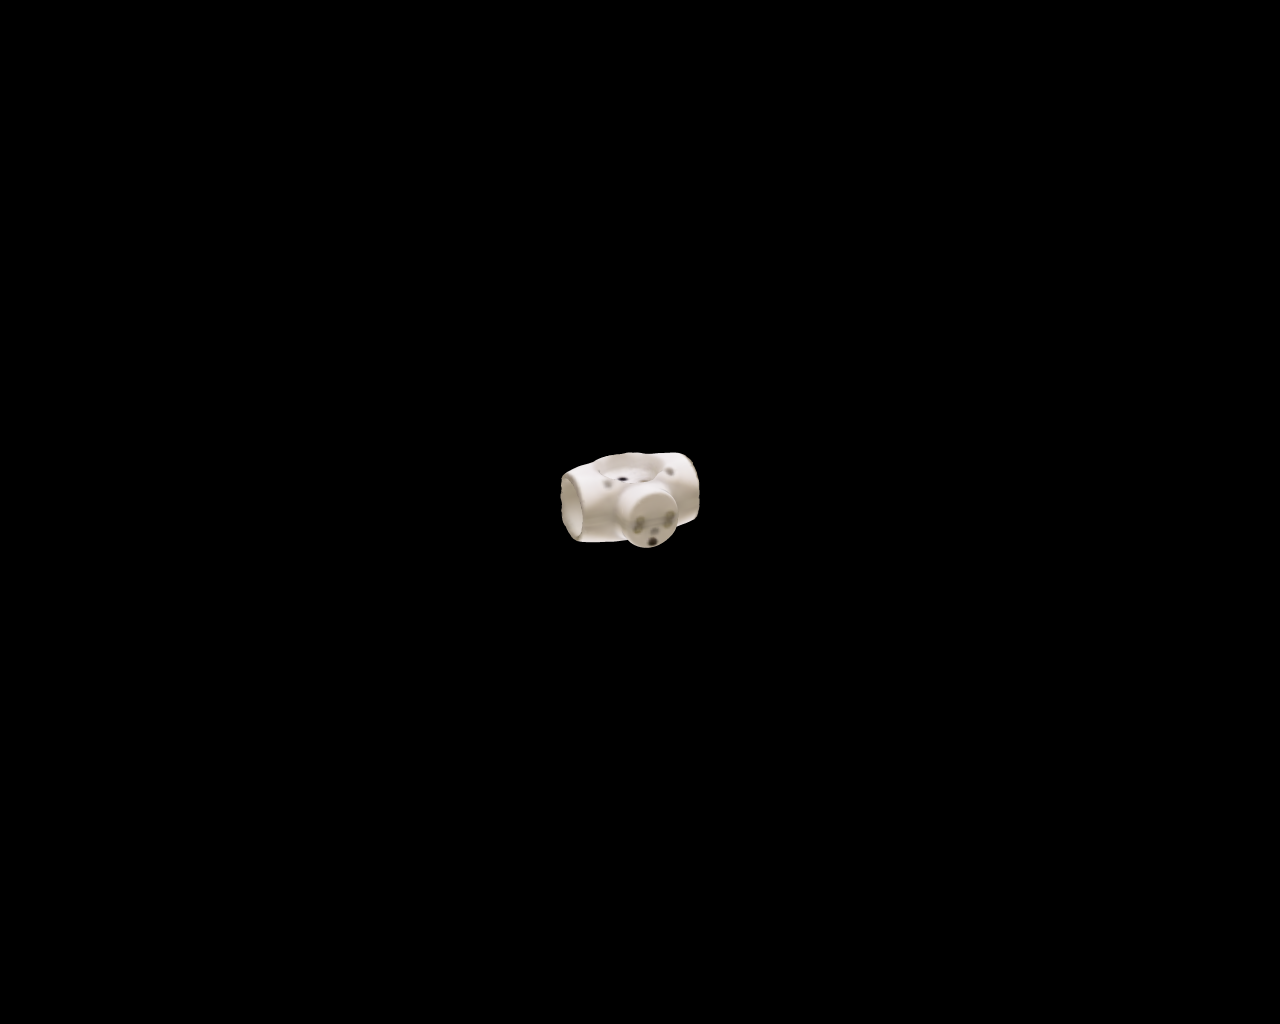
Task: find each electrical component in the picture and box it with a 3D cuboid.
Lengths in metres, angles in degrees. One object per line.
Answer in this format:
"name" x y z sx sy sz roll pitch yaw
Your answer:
"electrical component" 0.001 -0.003 0.650 0.077 0.044 0.079 -10 28 -20
